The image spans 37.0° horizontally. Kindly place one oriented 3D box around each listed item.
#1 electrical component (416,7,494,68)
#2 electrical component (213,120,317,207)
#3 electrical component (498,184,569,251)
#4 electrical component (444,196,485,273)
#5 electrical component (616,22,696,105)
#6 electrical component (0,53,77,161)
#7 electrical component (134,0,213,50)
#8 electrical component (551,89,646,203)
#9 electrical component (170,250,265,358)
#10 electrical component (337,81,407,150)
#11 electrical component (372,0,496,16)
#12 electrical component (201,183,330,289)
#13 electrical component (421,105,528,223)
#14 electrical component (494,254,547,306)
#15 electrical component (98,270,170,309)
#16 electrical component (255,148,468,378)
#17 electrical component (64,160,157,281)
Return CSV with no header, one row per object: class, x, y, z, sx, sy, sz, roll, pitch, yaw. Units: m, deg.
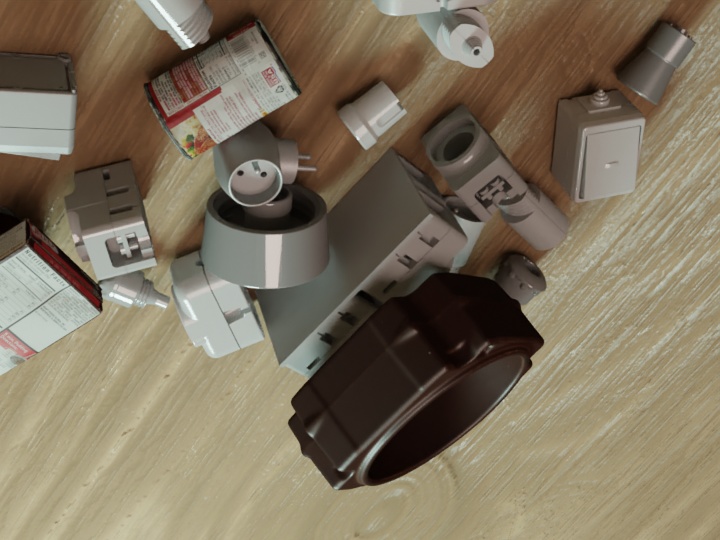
electrical component,0.077,-0.188,0.842,0.043,0.081,0.043,-10,129,-12
electrical component,-0.074,-0.089,0.867,0.079,0.077,0.043,2,125,-21
electrical component,0.154,-0.057,0.996,0.043,0.043,0.081,-42,128,14
electrical component,0.082,-0.023,0.996,0.043,0.043,0.081,7,123,-24
electrical component,0.261,-0.183,0.939,0.044,0.044,0.065,22,112,-32
electrical component,-0.259,-0.120,0.787,0.096,0.061,0.061,0,126,-20
electrical component,-0.137,-0.197,0.783,0.043,0.043,0.081,-34,130,8
electrical component,0.214,-0.114,0.961,0.062,0.061,0.096,-11,129,-11
electrical component,-0.129,0.029,0.954,0.059,0.053,0.095,-22,131,-2
electrical component,0.010,-0.129,0.892,0.046,0.040,0.040,-38,129,4
electrical component,0.056,-0.234,0.816,0.095,0.053,0.059,-10,129,-12
electrical component,-0.077,-0.038,0.890,0.108,0.108,0.060,-5,122,-16
electrical component,0.094,-0.094,0.915,0.050,0.089,0.056,-39,129,12
electrical component,0.148,0.018,1.053,0.048,0.048,0.062,23,123,-32
electrical component,-0.194,0.017,0.929,0.061,0.035,0.035,24,116,-20
electrical component,0.000,0.000,0.944,0.060,0.105,0.186,32,111,-36
electrical component,-0.199,-0.039,0.853,0.056,0.089,0.050,-15,130,-8
